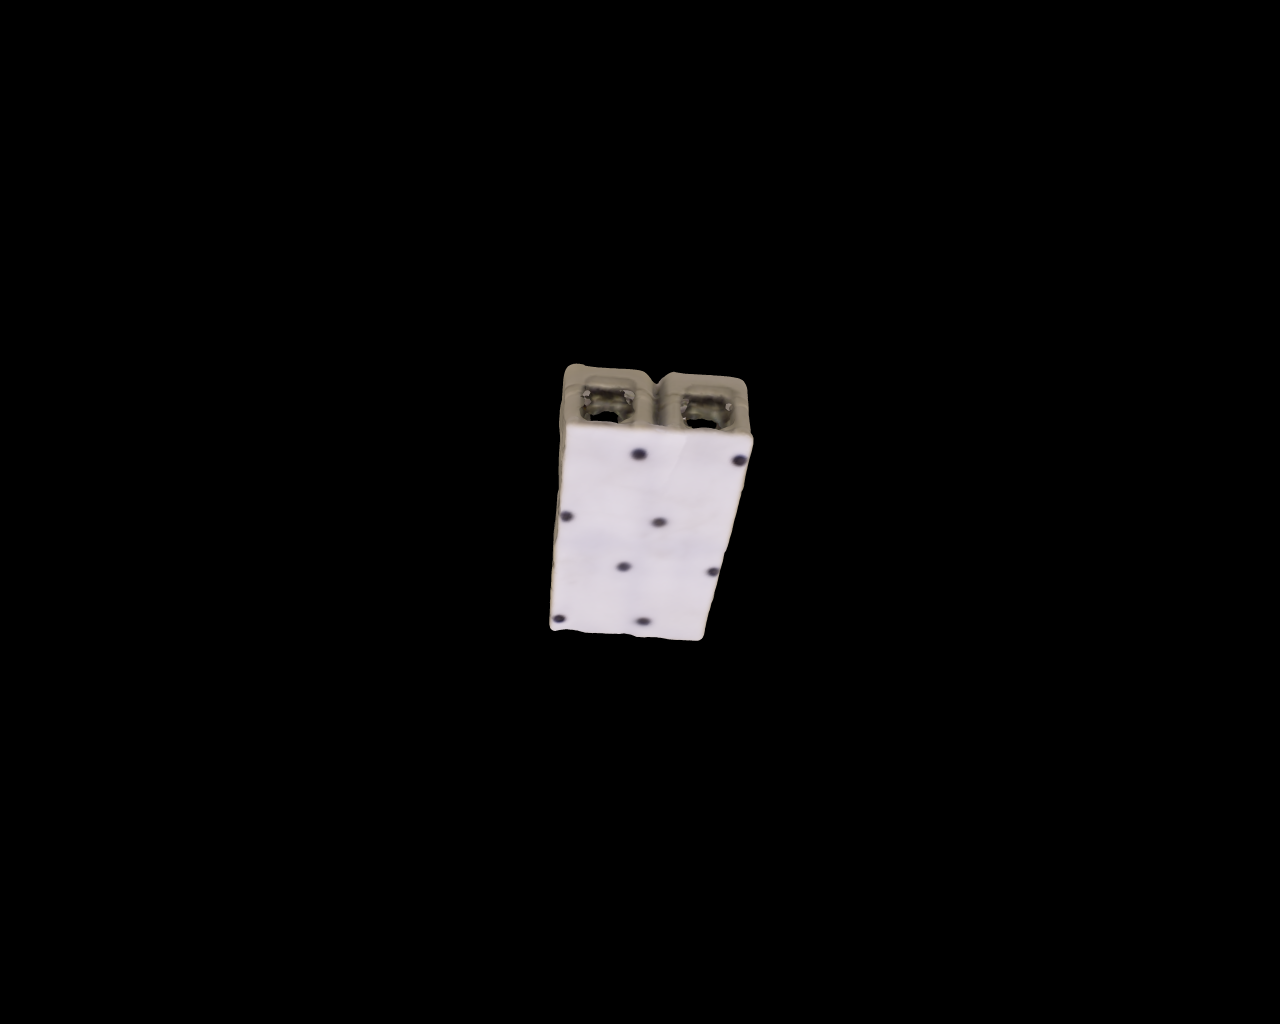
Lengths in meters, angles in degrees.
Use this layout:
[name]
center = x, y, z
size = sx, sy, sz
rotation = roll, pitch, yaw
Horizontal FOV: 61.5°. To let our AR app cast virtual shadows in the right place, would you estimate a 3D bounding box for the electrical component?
[electrical component]
center = 0.001, -0.003, 0.650
size = 0.105, 0.060, 0.186
rotation = 4, -43, -4
